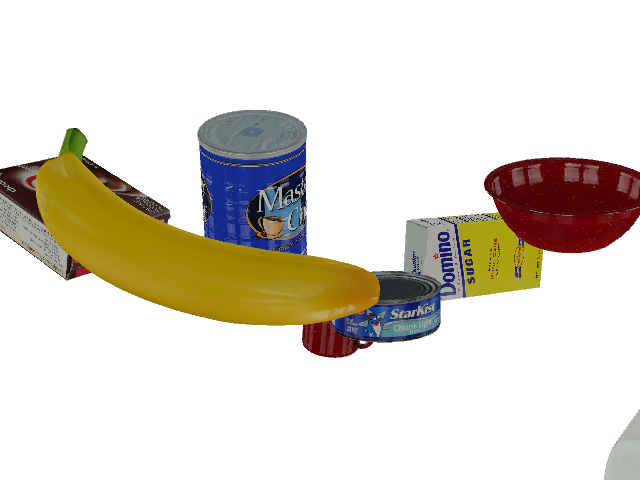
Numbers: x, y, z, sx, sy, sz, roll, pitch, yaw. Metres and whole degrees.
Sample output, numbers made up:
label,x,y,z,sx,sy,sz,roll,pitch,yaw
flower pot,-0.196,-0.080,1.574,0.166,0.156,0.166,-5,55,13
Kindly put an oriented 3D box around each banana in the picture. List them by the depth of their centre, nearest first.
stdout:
label,x,y,z,sx,sy,sz,roll,pitch,yaw
banana,-0.070,0.000,0.509,0.198,0.069,0.037,27,-27,21

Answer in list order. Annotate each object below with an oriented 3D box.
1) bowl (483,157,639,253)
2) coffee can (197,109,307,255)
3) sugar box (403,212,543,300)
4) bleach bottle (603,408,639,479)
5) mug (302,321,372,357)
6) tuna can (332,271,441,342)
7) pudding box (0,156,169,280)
label,x,y,z,sx,sy,sz,roll,pitch,yaw
bowl,0.239,-0.030,1.034,0.162,0.055,0.162,-2,23,1
coffee can,-0.064,-0.042,1.032,0.103,0.140,0.103,0,29,0
sugar box,0.181,0.017,1.251,0.175,0.093,0.048,-7,17,-31
bleach bottle,0.257,0.094,0.624,0.103,0.068,0.250,18,30,31
mug,0.027,0.114,1.483,0.117,0.081,0.093,17,24,29
tuna can,0.050,0.050,0.823,0.086,0.034,0.086,-2,13,0
pudding box,-0.179,-0.020,0.772,0.114,0.039,0.089,28,30,32
